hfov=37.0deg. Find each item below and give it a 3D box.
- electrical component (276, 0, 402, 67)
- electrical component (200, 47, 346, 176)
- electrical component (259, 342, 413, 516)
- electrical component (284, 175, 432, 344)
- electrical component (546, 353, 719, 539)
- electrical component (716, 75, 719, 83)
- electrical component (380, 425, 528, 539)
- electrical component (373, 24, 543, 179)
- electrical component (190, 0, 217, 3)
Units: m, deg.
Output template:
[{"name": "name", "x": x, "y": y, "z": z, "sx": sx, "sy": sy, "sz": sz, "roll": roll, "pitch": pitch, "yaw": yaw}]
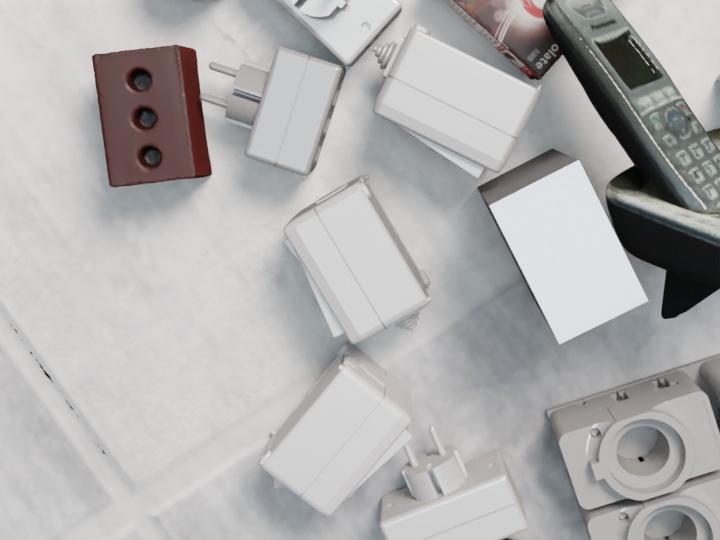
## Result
[{"name": "electrical component", "x": -0.022, "y": -0.160, "z": 0.605, "sx": 0.083, "sy": 0.075, "sz": 0.047, "roll": 43, "pitch": 99, "yaw": -5}, {"name": "electrical component", "x": -0.055, "y": -0.099, "z": 0.631, "sx": 0.077, "sy": 0.047, "sz": 0.065, "roll": 18, "pitch": 100, "yaw": 0}, {"name": "electrical component", "x": -0.015, "y": 0.103, "z": 0.656, "sx": 0.061, "sy": 0.061, "sz": 0.096, "roll": 39, "pitch": 99, "yaw": -4}, {"name": "electrical component", "x": 0.000, "y": 0.000, "z": 0.638, "sx": 0.061, "sy": 0.061, "sz": 0.096, "roll": -30, "pitch": 97, "yaw": 7}, {"name": "electrical component", "x": 0.221, "y": 0.112, "z": 0.647, "sx": 0.186, "sy": 0.060, "sz": 0.105, "roll": -19, "pitch": 98, "yaw": 6}, {"name": "electrical component", "x": 0.288, "y": -0.091, "z": 0.595, "sx": 0.150, "sy": 0.089, "sz": 0.061, "roll": 33, "pitch": 100, "yaw": -3}, {"name": "electrical component", "x": 0.050, "y": 0.133, "z": 0.666, "sx": 0.083, "sy": 0.047, "sz": 0.075, "roll": -23, "pitch": 98, "yaw": 6}, {"name": "electrical component", "x": 0.047, "y": -0.098, "z": 0.619, "sx": 0.096, "sy": 0.061, "sz": 0.061, "roll": 26, "pitch": 100, "yaw": -2}, {"name": "electrical component", "x": -0.095, "y": -0.184, "z": 0.618, "sx": 0.055, "sy": 0.047, "sz": 0.055, "roll": 0, "pitch": 100, "yaw": 3}]
